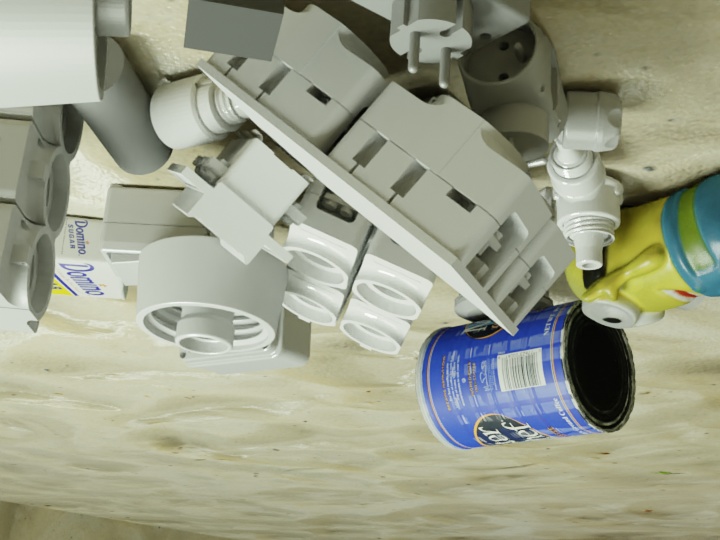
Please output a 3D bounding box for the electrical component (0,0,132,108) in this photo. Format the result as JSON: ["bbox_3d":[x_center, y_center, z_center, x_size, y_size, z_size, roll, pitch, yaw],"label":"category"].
[{"bbox_3d":[-0.131,-0.124,0.472,0.060,0.108,0.108,1,161,-10],"label":"electrical component"}]

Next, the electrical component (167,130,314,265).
[{"bbox_3d":[-0.074,-0.047,0.662,0.079,0.063,0.121,41,176,-15],"label":"electrical component"}]

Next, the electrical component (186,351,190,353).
[{"bbox_3d":[-0.127,0.021,0.879,0.061,0.096,0.062,-4,159,21],"label":"electrical component"}]

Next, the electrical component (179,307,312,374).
[{"bbox_3d":[-0.106,0.050,0.986,0.113,0.078,0.057,-9,160,31],"label":"electrical component"}]

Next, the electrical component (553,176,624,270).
[{"bbox_3d":[0.156,-0.032,0.732,0.048,0.062,0.048,3,160,1],"label":"electrical component"}]

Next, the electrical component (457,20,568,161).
[{"bbox_3d":[0.083,-0.084,0.576,0.043,0.079,0.077,-4,159,21],"label":"electrical component"}]

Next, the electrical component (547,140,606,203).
[{"bbox_3d":[0.134,-0.068,0.677,0.035,0.035,0.061,-4,157,20],"label":"electrical component"}]

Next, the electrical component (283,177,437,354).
[{"bbox_3d":[0.000,0.000,0.804,0.105,0.060,0.186,24,160,3],"label":"electrical component"}]

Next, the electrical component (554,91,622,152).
[{"bbox_3d":[0.120,-0.087,0.627,0.061,0.035,0.035,4,160,7],"label":"electrical component"}]

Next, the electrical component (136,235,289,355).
[{"bbox_3d":[-0.107,0.026,0.765,0.108,0.060,0.108,4,156,2],"label":"electrical component"}]

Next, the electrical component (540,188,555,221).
[{"bbox_3d":[0.101,-0.030,0.778,0.064,0.042,0.081,16,157,-22],"label":"electrical component"}]

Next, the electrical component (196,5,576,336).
[{"bbox_3d":[0.017,-0.058,0.549,0.186,0.060,0.105,40,179,30],"label":"electrical component"}]

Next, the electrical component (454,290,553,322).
[{"bbox_3d":[0.118,0.015,0.885,0.080,0.051,0.080,3,160,1],"label":"electrical component"}]

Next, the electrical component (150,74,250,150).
[{"bbox_3d":[-0.087,-0.096,0.631,0.078,0.040,0.040,-8,157,31],"label":"electrical component"}]

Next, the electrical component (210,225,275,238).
[{"bbox_3d":[-0.081,-0.042,0.758,0.045,0.055,0.045,3,160,1],"label":"electrical component"}]

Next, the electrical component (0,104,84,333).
[{"bbox_3d":[-0.206,-0.048,0.624,0.062,0.150,0.089,5,160,-1],"label":"electrical component"}]

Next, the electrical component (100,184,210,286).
[{"bbox_3d":[-0.142,-0.023,0.814,0.096,0.061,0.061,3,160,1],"label":"electrical component"}]

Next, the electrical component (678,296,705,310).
[{"bbox_3d":[0.228,0.003,0.843,0.081,0.043,0.043,13,158,-23],"label":"electrical component"}]

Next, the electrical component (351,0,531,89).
[{"bbox_3d":[0.033,-0.120,0.491,0.083,0.075,0.047,18,156,-35],"label":"electrical component"}]

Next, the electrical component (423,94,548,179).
[{"bbox_3d":[0.079,-0.065,0.669,0.074,0.052,0.138,-10,156,32],"label":"electrical component"}]
